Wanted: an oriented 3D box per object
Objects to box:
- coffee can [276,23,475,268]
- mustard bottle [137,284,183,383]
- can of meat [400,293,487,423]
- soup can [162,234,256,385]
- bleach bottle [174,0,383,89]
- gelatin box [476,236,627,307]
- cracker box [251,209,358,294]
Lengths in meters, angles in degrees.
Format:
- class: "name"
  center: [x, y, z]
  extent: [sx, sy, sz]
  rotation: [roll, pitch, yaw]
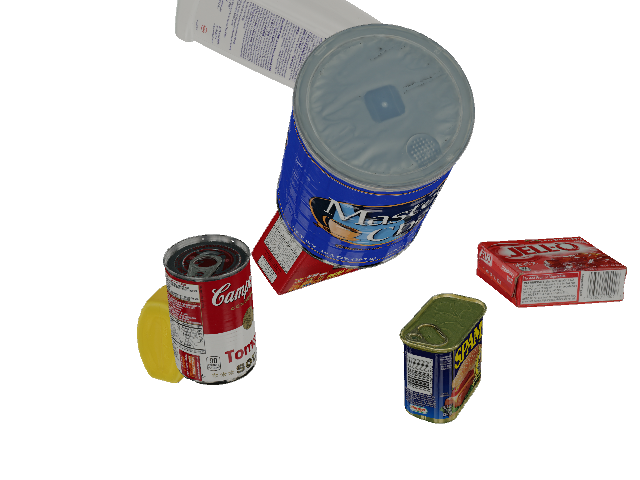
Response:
- class: "coffee can"
  center: [0.028, -0.053, 0.656]
  extent: [0.102, 0.103, 0.140]
  rotation: [0, -20, -7]
- class: "mustard bottle"
  center: [-0.124, 0.064, 1.137]
  extent: [0.058, 0.096, 0.191]
  rotation: [10, 29, 19]
- class: "can of meat"
  center: [0.116, 0.111, 1.007]
  extent: [0.058, 0.084, 0.101]
  rotation: [11, 29, 26]
- class: "soup can"
  center: [-0.087, 0.056, 0.852]
  extent: [0.068, 0.102, 0.068]
  rotation: [-2, 29, 1]
- class: "bleach bottle"
  center: [0.002, -0.157, 0.888]
  extent: [0.251, 0.068, 0.103]
  rotation: [31, -35, 8]
- class: "gelatin box"
  center: [0.171, 0.022, 0.798]
  extent: [0.089, 0.030, 0.073]
  rotation: [-2, 19, -14]
- class: "cracker box"
  center: [0.038, -0.046, 1.170]
  extent: [0.163, 0.072, 0.214]
  rotation: [-15, -31, -43]
